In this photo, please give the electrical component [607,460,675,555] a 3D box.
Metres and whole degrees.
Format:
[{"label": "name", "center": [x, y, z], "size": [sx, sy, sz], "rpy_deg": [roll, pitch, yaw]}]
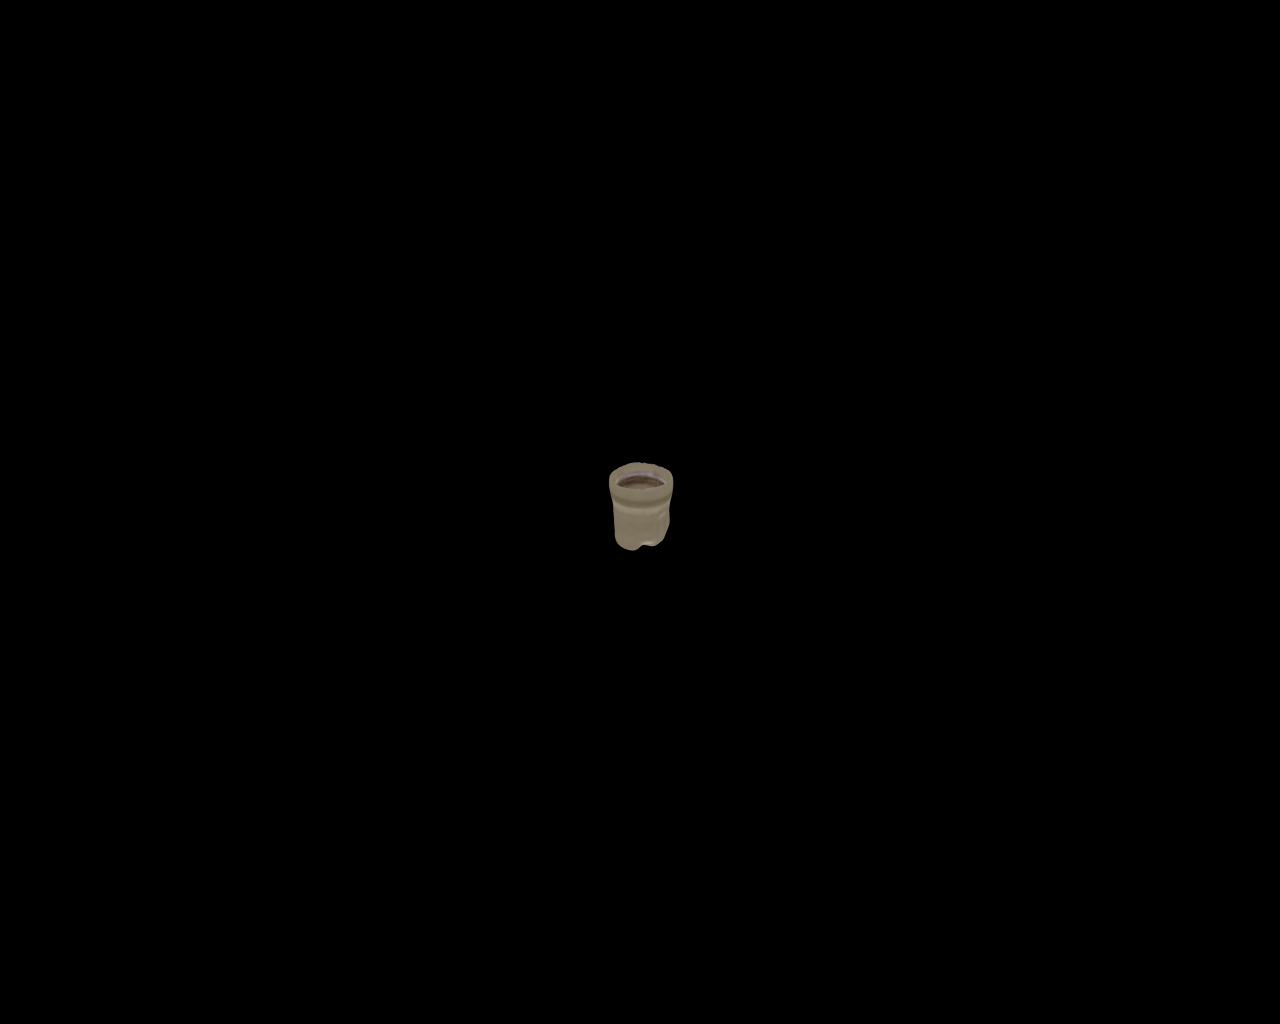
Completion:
[{"label": "electrical component", "center": [0.001, -0.003, 0.650], "size": [0.040, 0.046, 0.040], "rpy_deg": [0, 29, 0]}]
